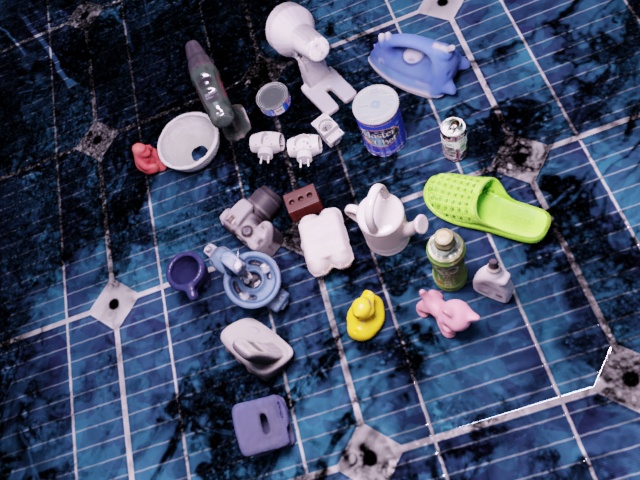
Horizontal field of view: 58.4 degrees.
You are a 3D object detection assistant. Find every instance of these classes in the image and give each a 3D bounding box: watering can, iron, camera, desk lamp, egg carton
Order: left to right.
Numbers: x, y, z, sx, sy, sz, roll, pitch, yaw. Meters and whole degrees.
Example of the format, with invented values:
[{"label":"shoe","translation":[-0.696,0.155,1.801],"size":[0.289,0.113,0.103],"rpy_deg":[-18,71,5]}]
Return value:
[{"label":"camera","translation":[-0.142,-0.053,1.307],"size":[0.142,0.101,0.137],"rpy_deg":[36,81,25]},{"label":"desk lamp","translation":[-0.020,-0.440,1.373],"size":[0.118,0.214,0.202],"rpy_deg":[-39,63,-2]},{"label":"egg carton","translation":[0.012,0.004,1.257],"size":[0.107,0.069,0.150],"rpy_deg":[-19,64,7]},{"label":"watering can","translation":[0.133,-0.047,1.175],"size":[0.172,0.194,0.101],"rpy_deg":[-6,66,13]},{"label":"iron","translation":[0.214,-0.435,1.345],"size":[0.257,0.142,0.119],"rpy_deg":[23,76,23]}]

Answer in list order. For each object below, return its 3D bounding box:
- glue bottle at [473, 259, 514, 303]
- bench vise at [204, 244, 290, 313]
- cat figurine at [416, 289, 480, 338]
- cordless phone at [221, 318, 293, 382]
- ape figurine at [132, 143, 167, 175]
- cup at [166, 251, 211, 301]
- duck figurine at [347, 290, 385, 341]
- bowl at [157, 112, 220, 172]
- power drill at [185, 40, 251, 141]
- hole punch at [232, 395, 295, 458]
[{"label":"glue bottle","translation":[0.328,0.070,1.083],"size":[0.078,0.173,0.037],"rpy_deg":[25,77,24]},{"label":"bench vise","translation":[-0.180,0.069,1.199],"size":[0.206,0.220,0.121],"rpy_deg":[13,72,20]},{"label":"cat figurine","translation":[0.244,0.137,1.109],"size":[0.127,0.118,0.067],"rpy_deg":[37,82,26]},{"label":"cordless phone","translation":[-0.145,0.207,1.151],"size":[0.147,0.185,0.094],"rpy_deg":[31,79,25]},{"label":"ape figurine","translation":[-0.446,-0.214,1.465],"size":[0.076,0.092,0.078],"rpy_deg":[-4,67,14]},{"label":"cup","translation":[-0.281,0.093,1.288],"size":[0.091,0.095,0.117],"rpy_deg":[-25,63,5]},{"label":"duck figurine","translation":[0.087,0.150,1.165],"size":[0.077,0.086,0.105],"rpy_deg":[19,74,22]},{"label":"bowl","translation":[-0.320,-0.236,1.448],"size":[0.167,0.075,0.167],"rpy_deg":[-6,66,13]},{"label":"power drill","translation":[-0.249,-0.347,1.400],"size":[0.075,0.209,0.229],"rpy_deg":[-26,63,4]},{"label":"hole punch","translation":[-0.111,0.364,1.128],"size":[0.101,0.091,0.108],"rpy_deg":[-23,64,6]}]
